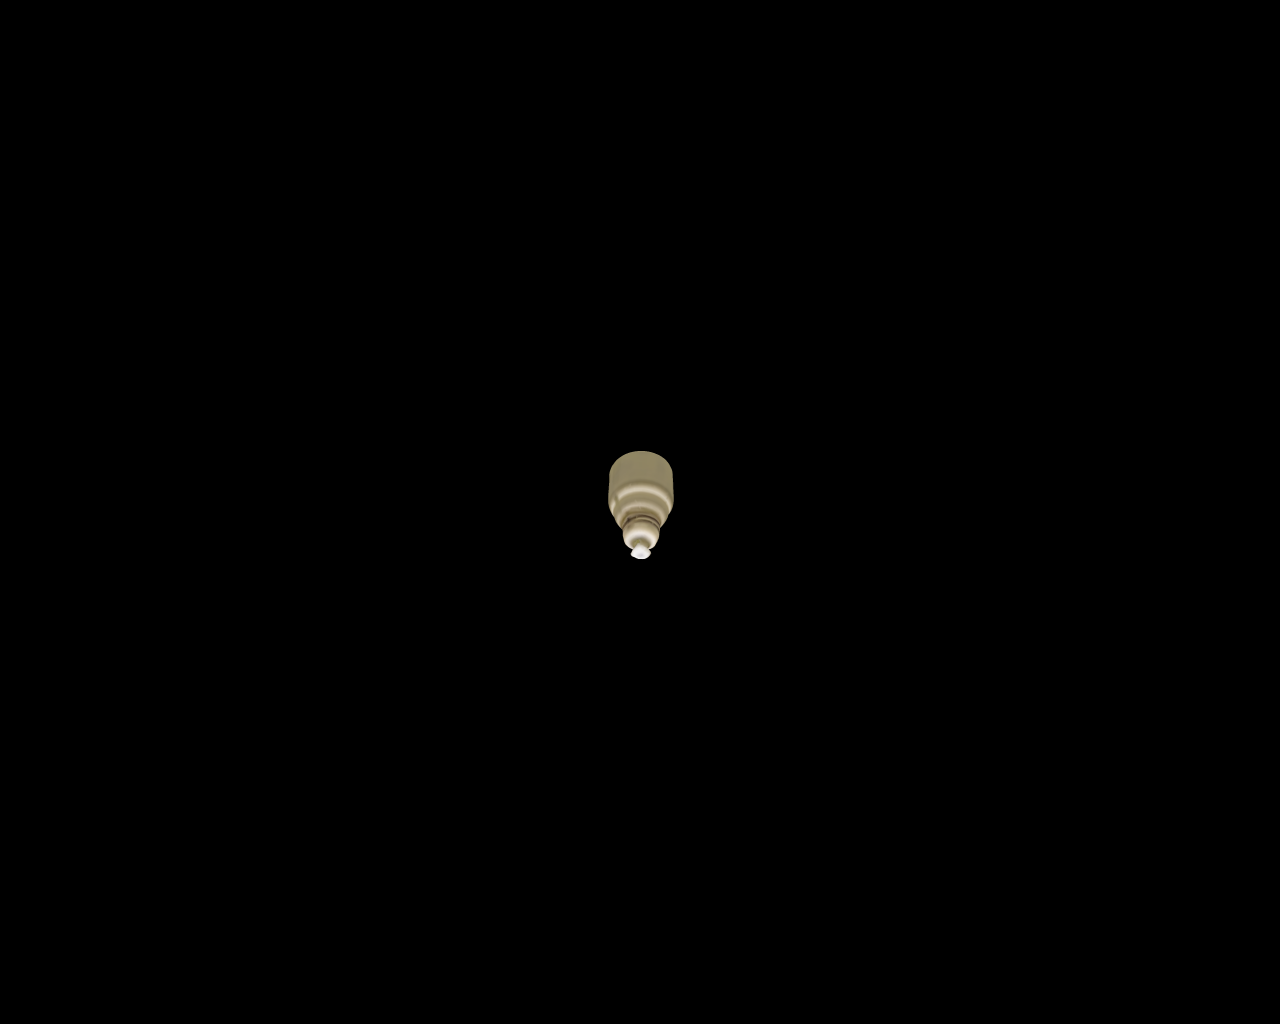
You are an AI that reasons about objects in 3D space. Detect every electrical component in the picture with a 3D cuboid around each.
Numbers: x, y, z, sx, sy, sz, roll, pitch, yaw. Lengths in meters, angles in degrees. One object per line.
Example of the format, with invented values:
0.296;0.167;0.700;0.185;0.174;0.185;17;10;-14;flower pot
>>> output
0.001;-0.003;0.650;0.040;0.040;0.078;0;45;0;electrical component
